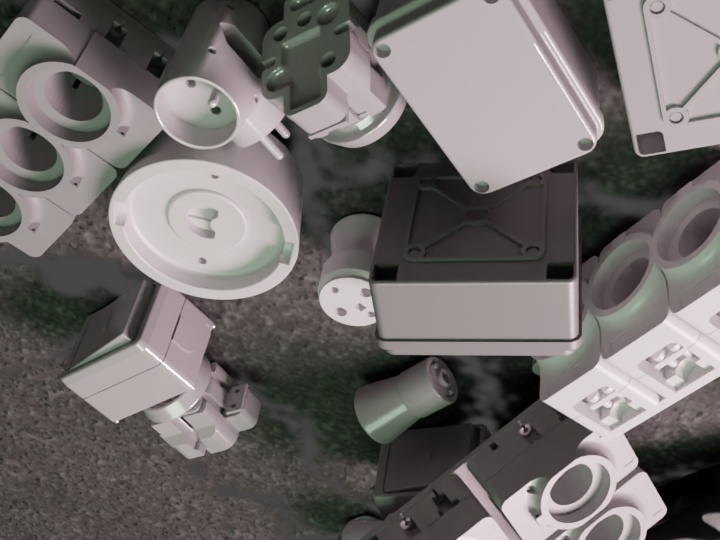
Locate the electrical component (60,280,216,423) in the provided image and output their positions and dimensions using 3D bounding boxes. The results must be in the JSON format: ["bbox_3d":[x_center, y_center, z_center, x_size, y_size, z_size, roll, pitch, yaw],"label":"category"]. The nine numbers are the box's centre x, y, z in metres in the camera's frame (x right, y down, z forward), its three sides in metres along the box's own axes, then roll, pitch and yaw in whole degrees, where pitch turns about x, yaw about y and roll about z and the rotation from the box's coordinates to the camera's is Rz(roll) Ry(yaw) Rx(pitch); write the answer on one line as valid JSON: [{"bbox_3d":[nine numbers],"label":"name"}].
[{"bbox_3d":[-0.158,0.055,0.730,0.096,0.061,0.061,-25,125,30],"label":"electrical component"}]

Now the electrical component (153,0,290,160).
[{"bbox_3d":[-0.064,-0.091,0.558,0.043,0.077,0.079,-24,125,30],"label":"electrical component"}]

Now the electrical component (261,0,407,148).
[{"bbox_3d":[-0.012,-0.098,0.547,0.058,0.078,0.057,-20,146,28],"label":"electrical component"}]

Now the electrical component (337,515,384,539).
[{"bbox_3d":[0.033,0.235,0.881,0.079,0.044,0.077,-21,127,28],"label":"electrical component"}]

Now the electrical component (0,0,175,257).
[{"bbox_3d":[-0.177,-0.081,0.601,0.089,0.061,0.150,36,130,-22],"label":"electrical component"}]

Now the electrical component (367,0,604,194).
[{"bbox_3d":[0.064,-0.102,0.535,0.078,0.057,0.113,-21,126,28],"label":"electrical component"}]

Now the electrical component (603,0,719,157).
[{"bbox_3d":[0.172,-0.117,0.499,0.109,0.056,0.108,-8,132,19],"label":"electrical component"}]

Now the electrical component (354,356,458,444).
[{"bbox_3d":[0.034,0.087,0.739,0.065,0.044,0.044,-32,121,29],"label":"electrical component"}]

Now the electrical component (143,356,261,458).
[{"bbox_3d":[-0.119,0.094,0.764,0.078,0.058,0.057,-18,131,26],"label":"electrical component"}]

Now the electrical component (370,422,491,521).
[{"bbox_3d":[0.050,0.152,0.783,0.096,0.061,0.061,-7,132,18],"label":"electrical component"}]

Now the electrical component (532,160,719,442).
[{"bbox_3d":[0.169,0.017,0.608,0.062,0.089,0.150,31,132,-19],"label":"electrical component"}]

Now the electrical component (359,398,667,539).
[{"bbox_3d":[0.099,0.173,0.700,0.186,0.060,0.105,-37,123,-4],"label":"electrical component"}]

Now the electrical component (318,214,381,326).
[{"bbox_3d":[0.000,0.000,0.649,0.045,0.055,0.045,6,135,6],"label":"electrical component"}]

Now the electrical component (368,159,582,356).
[{"bbox_3d":[0.066,-0.009,0.590,0.109,0.108,0.056,-1,131,12],"label":"electrical component"}]

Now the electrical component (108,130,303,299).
[{"bbox_3d":[-0.084,-0.041,0.621,0.108,0.060,0.108,5,136,5],"label":"electrical component"}]

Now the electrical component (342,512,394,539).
[{"bbox_3d":[0.021,0.193,0.751,0.055,0.045,0.045,-16,129,25],"label":"electrical component"}]
